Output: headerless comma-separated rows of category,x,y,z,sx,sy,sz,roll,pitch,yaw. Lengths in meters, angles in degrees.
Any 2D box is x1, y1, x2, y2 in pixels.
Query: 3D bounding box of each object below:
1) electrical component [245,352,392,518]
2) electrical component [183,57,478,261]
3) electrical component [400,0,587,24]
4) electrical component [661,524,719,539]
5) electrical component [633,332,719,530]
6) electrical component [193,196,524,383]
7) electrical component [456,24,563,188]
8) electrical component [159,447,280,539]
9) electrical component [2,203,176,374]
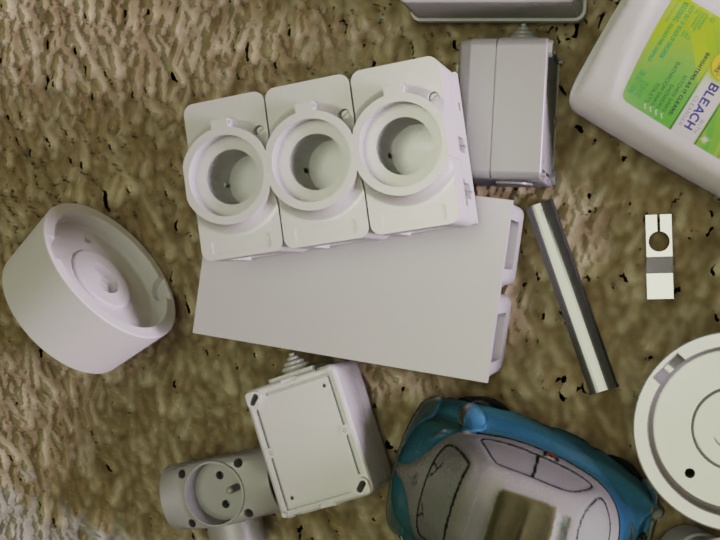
electrical component,-0.025,0.097,0.674,0.062,0.061,0.096,-19,84,15
electrical component,-0.018,-0.059,0.607,0.150,0.062,0.089,-8,88,17
electrical component,0.083,-0.207,0.648,0.109,0.056,0.108,4,90,17
electrical component,0.194,0.166,0.605,0.044,0.065,0.044,0,88,-3
electrical component,0.210,0.087,0.604,0.108,0.060,0.108,0,89,17
electrical component,0.000,0.000,0.668,0.186,0.060,0.105,8,92,17
electrical component,0.086,-0.099,0.643,0.061,0.062,0.096,3,90,17
electrical component,-0.083,0.159,0.699,0.077,0.044,0.079,-14,86,16
electrical component,-0.181,0.017,0.700,0.060,0.108,0.108,-39,79,19
